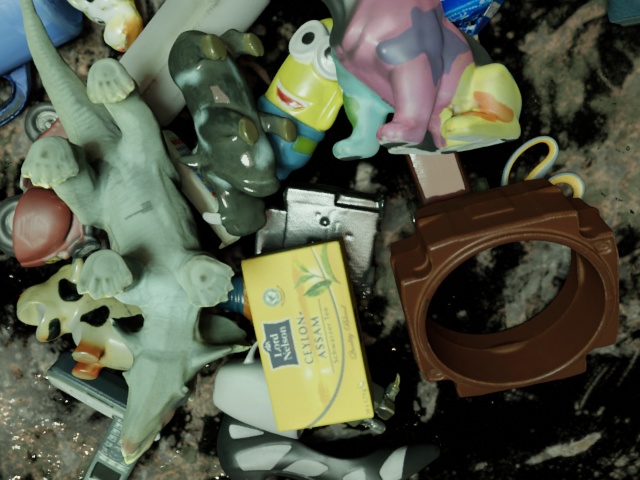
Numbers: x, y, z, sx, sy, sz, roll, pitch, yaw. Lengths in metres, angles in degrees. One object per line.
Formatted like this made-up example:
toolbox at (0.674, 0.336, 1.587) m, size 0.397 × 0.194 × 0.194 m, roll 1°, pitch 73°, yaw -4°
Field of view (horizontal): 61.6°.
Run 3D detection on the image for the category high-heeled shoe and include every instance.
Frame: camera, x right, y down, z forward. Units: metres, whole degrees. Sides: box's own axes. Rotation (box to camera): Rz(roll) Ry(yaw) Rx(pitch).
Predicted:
high-heeled shoe at (0.006, 0.242, 0.644) m, size 0.249 × 0.086 × 0.145 m, roll -18°, pitch 69°, yaw -9°

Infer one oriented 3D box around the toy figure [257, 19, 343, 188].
toy figure at (-0.021, -0.136, 0.542) m, size 0.082 × 0.089 × 0.180 m, roll 28°, pitch 112°, yaw -10°

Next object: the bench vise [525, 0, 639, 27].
bench vise at (0.265, -0.311, 0.463) m, size 0.224 × 0.129 × 0.240 m, roll -7°, pitch 106°, yaw 4°

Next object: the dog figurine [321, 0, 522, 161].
dog figurine at (0.072, -0.181, 0.443) m, size 0.191 × 0.108 × 0.219 m, roll -7°, pitch 95°, yaw -21°

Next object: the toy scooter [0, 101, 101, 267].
toy scooter at (-0.258, -0.054, 0.574) m, size 0.135 × 0.075 × 0.183 m, roll 11°, pitch 84°, yaw 0°

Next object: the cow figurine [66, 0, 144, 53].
cow figurine at (-0.212, -0.277, 0.531) m, size 0.098 × 0.068 × 0.167 m, roll 13°, pitch 100°, yaw 7°

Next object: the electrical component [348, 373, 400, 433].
electrical component at (0.045, 0.175, 0.625) m, size 0.102 × 0.045 × 0.078 m, roll 28°, pitch 132°, yaw 1°

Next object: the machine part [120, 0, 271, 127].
machine part at (-0.131, -0.200, 0.538) m, size 0.079 × 0.079 × 0.243 m, roll 42°, pitch 102°, yaw -5°

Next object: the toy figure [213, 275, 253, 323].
toy figure at (-0.050, 0.076, 0.599) m, size 0.154 × 0.058 × 0.064 m, roll 22°, pitch 137°, yaw 0°

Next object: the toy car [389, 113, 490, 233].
toy car at (0.111, -0.098, 0.552) m, size 0.089 × 0.053 × 0.202 m, roll -20°, pitch 100°, yaw 15°

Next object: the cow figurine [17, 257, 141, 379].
cow figurine at (-0.229, 0.086, 0.594) m, size 0.195 × 0.127 × 0.085 m, roll 13°, pitch 137°, yaw -13°

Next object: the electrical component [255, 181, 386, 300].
electrical component at (-0.001, -0.002, 0.581) m, size 0.134 × 0.058 × 0.114 m, roll 7°, pitch 101°, yaw 2°

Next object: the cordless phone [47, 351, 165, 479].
cordless phone at (-0.267, 0.223, 0.641) m, size 0.146 × 0.089 × 0.184 m, roll 29°, pitch 107°, yaw -3°

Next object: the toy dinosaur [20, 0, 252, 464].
toy dinosaur at (-0.168, -0.020, 0.495) m, size 0.131 × 0.192 × 0.405 m, roll -17°, pitch 79°, yaw -14°

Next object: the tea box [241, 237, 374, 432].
tea box at (-0.008, 0.089, 0.526) m, size 0.098 × 0.068 × 0.169 m, roll -13°, pitch 93°, yaw 7°

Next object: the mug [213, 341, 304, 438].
mug at (-0.065, 0.163, 0.612) m, size 0.107 × 0.081 × 0.109 m, roll 7°, pitch 103°, yaw 9°

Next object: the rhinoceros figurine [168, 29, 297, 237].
rhinoceros figurine at (-0.087, -0.096, 0.490) m, size 0.112 × 0.073 × 0.190 m, roll -7°, pitch 106°, yaw 32°

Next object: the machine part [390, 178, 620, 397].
machine part at (0.182, 0.053, 0.537) m, size 0.201 × 0.087 × 0.201 m, roll -14°, pitch 120°, yaw 7°
